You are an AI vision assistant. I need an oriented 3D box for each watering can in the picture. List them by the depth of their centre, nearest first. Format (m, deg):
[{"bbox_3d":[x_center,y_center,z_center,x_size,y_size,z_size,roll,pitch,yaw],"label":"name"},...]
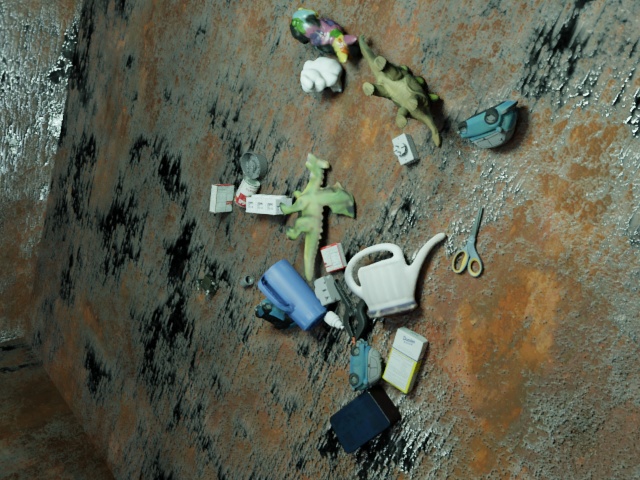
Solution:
[{"bbox_3d":[0.233,0.113,1.538,0.345,0.104,0.225,-18,83,29],"label":"watering can"}]

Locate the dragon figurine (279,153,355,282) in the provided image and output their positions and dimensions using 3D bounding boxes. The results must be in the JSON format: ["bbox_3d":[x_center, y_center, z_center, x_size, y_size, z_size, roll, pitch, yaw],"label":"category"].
[{"bbox_3d":[0.005,-0.086,1.712,0.241,0.122,0.413,-19,82,31],"label":"dragon figurine"}]

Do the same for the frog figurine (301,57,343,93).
[{"bbox_3d":[-0.006,-0.528,1.643,0.139,0.160,0.120,45,118,27],"label":"frog figurine"}]
